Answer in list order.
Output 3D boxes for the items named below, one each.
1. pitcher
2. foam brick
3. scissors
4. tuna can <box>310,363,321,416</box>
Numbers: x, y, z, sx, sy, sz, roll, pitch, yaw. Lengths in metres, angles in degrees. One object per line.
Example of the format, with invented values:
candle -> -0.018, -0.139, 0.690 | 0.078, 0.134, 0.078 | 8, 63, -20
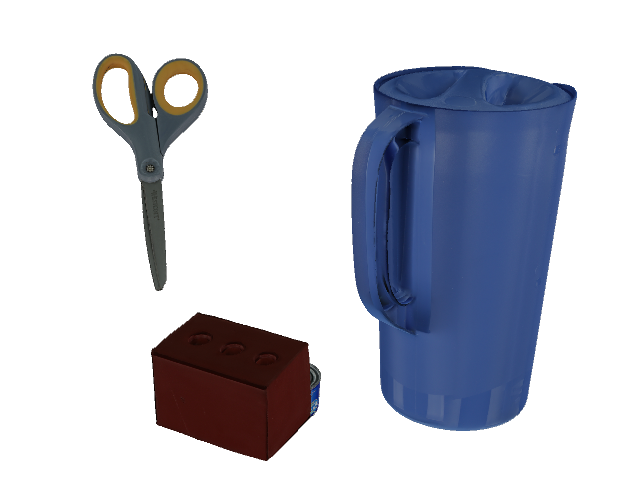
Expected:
pitcher -> 0.092, 0.007, 0.738 | 0.149, 0.243, 0.145 | 1, 21, -1
foam brick -> -0.051, 0.083, 0.615 | 0.078, 0.051, 0.052 | 13, 27, 23
scissors -> -0.111, -0.063, 0.797 | 0.096, 0.202, 0.016 | -19, -24, -14
tuna can -> -0.043, 0.136, 0.973 | 0.086, 0.034, 0.086 | 3, 17, -1
